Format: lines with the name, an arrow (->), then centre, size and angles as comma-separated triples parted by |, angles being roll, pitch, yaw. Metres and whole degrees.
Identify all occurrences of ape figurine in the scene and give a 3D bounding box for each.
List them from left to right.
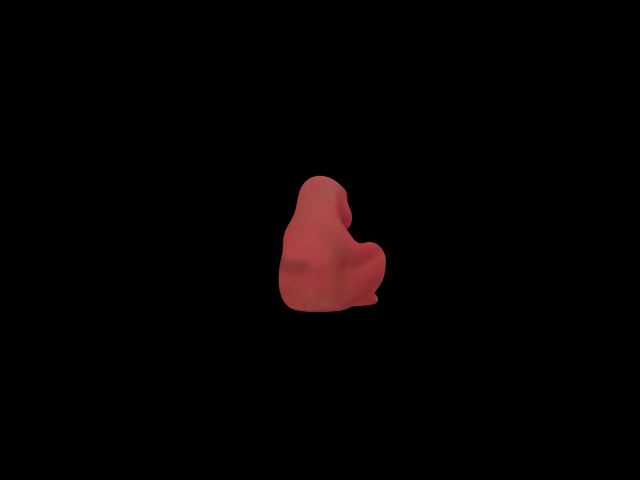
ape figurine -> 0.004, 0.001, 0.400 | 0.076, 0.092, 0.077 | -4, 6, -43
